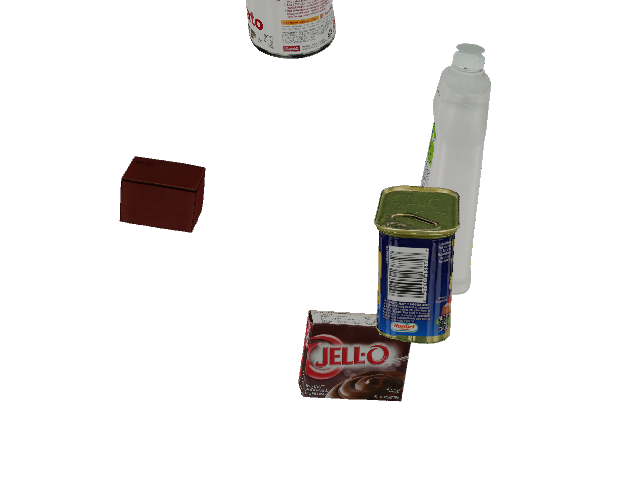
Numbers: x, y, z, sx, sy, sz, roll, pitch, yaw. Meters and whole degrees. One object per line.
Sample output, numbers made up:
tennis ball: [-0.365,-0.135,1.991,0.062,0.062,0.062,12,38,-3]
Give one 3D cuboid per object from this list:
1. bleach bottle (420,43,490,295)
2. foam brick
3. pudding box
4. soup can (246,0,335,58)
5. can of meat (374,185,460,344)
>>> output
bleach bottle: [0.136,-0.075,1.094,0.068,0.251,0.102,4,30,-3]
foam brick: [-0.160,-0.047,1.090,0.078,0.051,0.053,9,31,3]
pudding box: [0.037,0.124,1.150,0.113,0.090,0.039,3,24,-10]
soup can: [-0.022,-0.193,0.775,0.068,0.068,0.102,-1,-45,1]
can of meat: [0.068,0.016,0.758,0.057,0.084,0.102,3,19,6]
